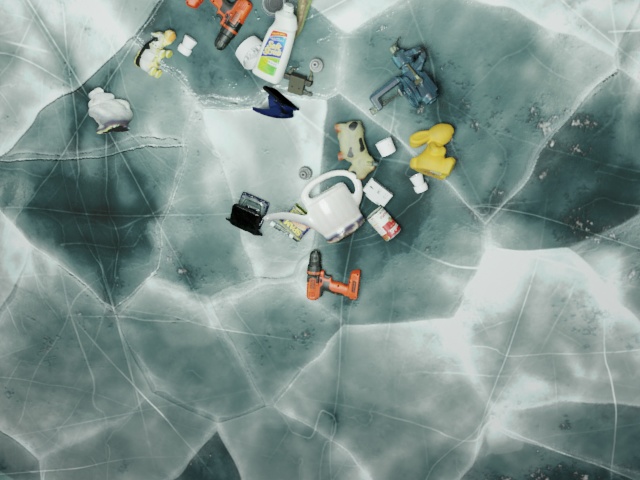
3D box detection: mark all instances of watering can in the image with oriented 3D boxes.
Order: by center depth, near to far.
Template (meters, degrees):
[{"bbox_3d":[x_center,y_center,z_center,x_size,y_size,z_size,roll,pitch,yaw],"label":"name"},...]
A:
[{"bbox_3d":[0.005,-0.086,1.713,0.349,0.104,0.223,-32,96,-9],"label":"watering can"}]

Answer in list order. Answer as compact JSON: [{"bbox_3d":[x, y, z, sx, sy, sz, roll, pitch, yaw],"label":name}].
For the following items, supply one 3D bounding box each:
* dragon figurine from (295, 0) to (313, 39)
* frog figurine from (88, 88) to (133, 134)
[{"bbox_3d":[-0.017,-0.779,1.532,0.122,0.245,0.406,24,102,-3],"label":"dragon figurine"},{"bbox_3d":[-0.720,-0.452,1.758,0.138,0.122,0.159,-18,91,-22],"label":"frog figurine"}]
